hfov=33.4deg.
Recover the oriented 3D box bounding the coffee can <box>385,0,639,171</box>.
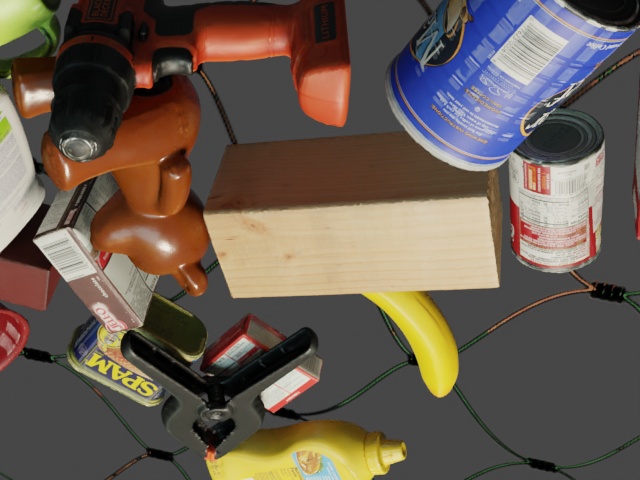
[{"bbox_3d":[0.120,-0.125,0.675,0.102,0.102,0.141,28,136,-14],"label":"coffee can"}]

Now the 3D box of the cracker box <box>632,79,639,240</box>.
[{"bbox_3d":[0.293,-0.100,0.691,0.164,0.072,0.214,-1,130,11],"label":"cracker box"}]

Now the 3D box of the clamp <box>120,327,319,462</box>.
[{"bbox_3d":[-0.084,0.138,0.955,0.164,0.036,0.210,-3,142,-3],"label":"clamp"}]

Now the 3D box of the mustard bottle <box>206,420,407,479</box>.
[{"bbox_3d":[-0.008,0.217,1.046,0.192,0.058,0.096,-11,130,21],"label":"mustard bottle"}]

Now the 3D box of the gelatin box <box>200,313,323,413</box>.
[{"bbox_3d":[-0.054,0.114,0.983,0.089,0.030,0.073,34,131,-19],"label":"gelatin box"}]

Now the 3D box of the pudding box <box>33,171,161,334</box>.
[{"bbox_3d":[-0.175,0.006,0.871,0.039,0.090,0.113,-15,127,21],"label":"pudding box"}]

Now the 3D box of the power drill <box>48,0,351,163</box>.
[{"bbox_3d":[-0.075,-0.115,0.690,0.187,0.184,0.057,3,136,-4],"label":"power drill"}]

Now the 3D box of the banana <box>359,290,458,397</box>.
[{"bbox_3d":[0.072,0.067,0.913,0.070,0.037,0.197,-15,128,46],"label":"banana"}]

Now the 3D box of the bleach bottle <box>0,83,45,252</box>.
[{"bbox_3d":[-0.249,-0.074,0.752,0.068,0.102,0.251,31,152,5],"label":"bleach bottle"}]

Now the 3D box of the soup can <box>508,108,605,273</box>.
[{"bbox_3d":[0.171,-0.036,0.776,0.068,0.068,0.102,-1,131,12],"label":"soup can"}]

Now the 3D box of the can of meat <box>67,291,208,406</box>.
[{"bbox_3d":[-0.164,0.093,0.969,0.102,0.057,0.084,32,127,-18],"label":"can of meat"}]

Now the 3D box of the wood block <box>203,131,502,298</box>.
[{"bbox_3d":[0.029,-0.019,0.804,0.206,0.090,0.090,-3,131,14],"label":"wood block"}]

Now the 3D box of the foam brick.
[{"bbox_3d":[-0.242,0.012,0.897,0.053,0.078,0.051,16,131,-3],"label":"foam brick"}]

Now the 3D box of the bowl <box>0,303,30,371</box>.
[{"bbox_3d":[-0.352,0.090,0.974,0.162,0.055,0.162,-27,157,-12],"label":"bowl"}]
